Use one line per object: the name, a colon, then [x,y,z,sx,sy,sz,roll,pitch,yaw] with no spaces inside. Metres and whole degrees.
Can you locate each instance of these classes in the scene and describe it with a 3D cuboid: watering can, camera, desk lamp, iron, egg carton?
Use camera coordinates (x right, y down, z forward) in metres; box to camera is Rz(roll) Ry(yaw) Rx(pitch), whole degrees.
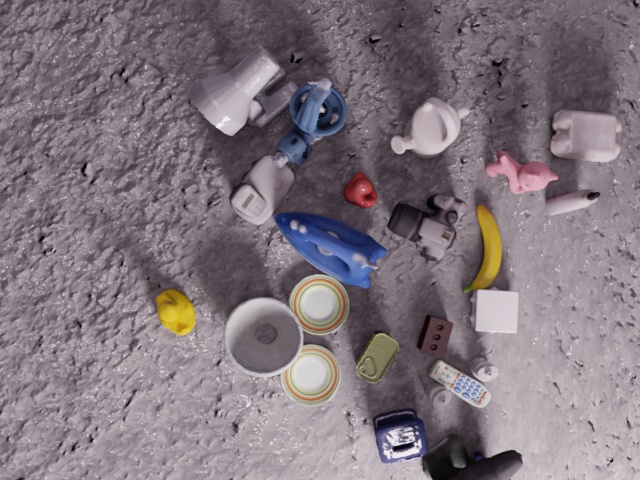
watering can: [0.230,-0.229,1.177,0.101,0.194,0.173,40,88,1]
camera: [0.223,-0.041,1.217,0.137,0.101,0.143,24,88,0]
desk lamp: [-0.149,-0.303,1.166,0.203,0.213,0.118,-40,88,-2]
iron: [0.011,0.004,1.192,0.258,0.141,0.119,27,88,1]
egg carton: [0.576,-0.225,1.243,0.150,0.069,0.107,4,88,0]

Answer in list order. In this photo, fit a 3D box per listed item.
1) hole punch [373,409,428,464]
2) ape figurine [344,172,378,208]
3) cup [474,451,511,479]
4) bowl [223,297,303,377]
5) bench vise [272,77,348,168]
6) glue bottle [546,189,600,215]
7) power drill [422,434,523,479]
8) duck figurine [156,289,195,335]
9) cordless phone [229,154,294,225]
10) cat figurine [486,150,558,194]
hole punch: [0.172,0.419,1.204,0.108,0.091,0.101,-13,88,-1]
ape figurine: [0.089,-0.109,1.222,0.076,0.092,0.078,-2,88,0]
cup: [0.340,0.491,1.202,0.091,0.095,0.118,-20,88,-1]
bowl: [-0.118,0.202,1.217,0.167,0.074,0.167,0,88,-1]
bench vise: [-0.015,-0.236,1.162,0.121,0.219,0.207,19,88,1]
glue bottle: [0.535,-0.084,1.185,0.078,0.173,0.037,-19,88,-1]
power drill: [0.280,0.468,1.145,0.229,0.208,0.075,-38,88,-2]
duck figurine: [-0.312,0.155,1.211,0.077,0.086,0.104,-31,88,-1]
cordless phone: [-0.125,-0.110,1.173,0.094,0.185,0.148,33,88,1]
cat figurine: [0.430,-0.145,1.214,0.128,0.117,0.067,33,88,1]
